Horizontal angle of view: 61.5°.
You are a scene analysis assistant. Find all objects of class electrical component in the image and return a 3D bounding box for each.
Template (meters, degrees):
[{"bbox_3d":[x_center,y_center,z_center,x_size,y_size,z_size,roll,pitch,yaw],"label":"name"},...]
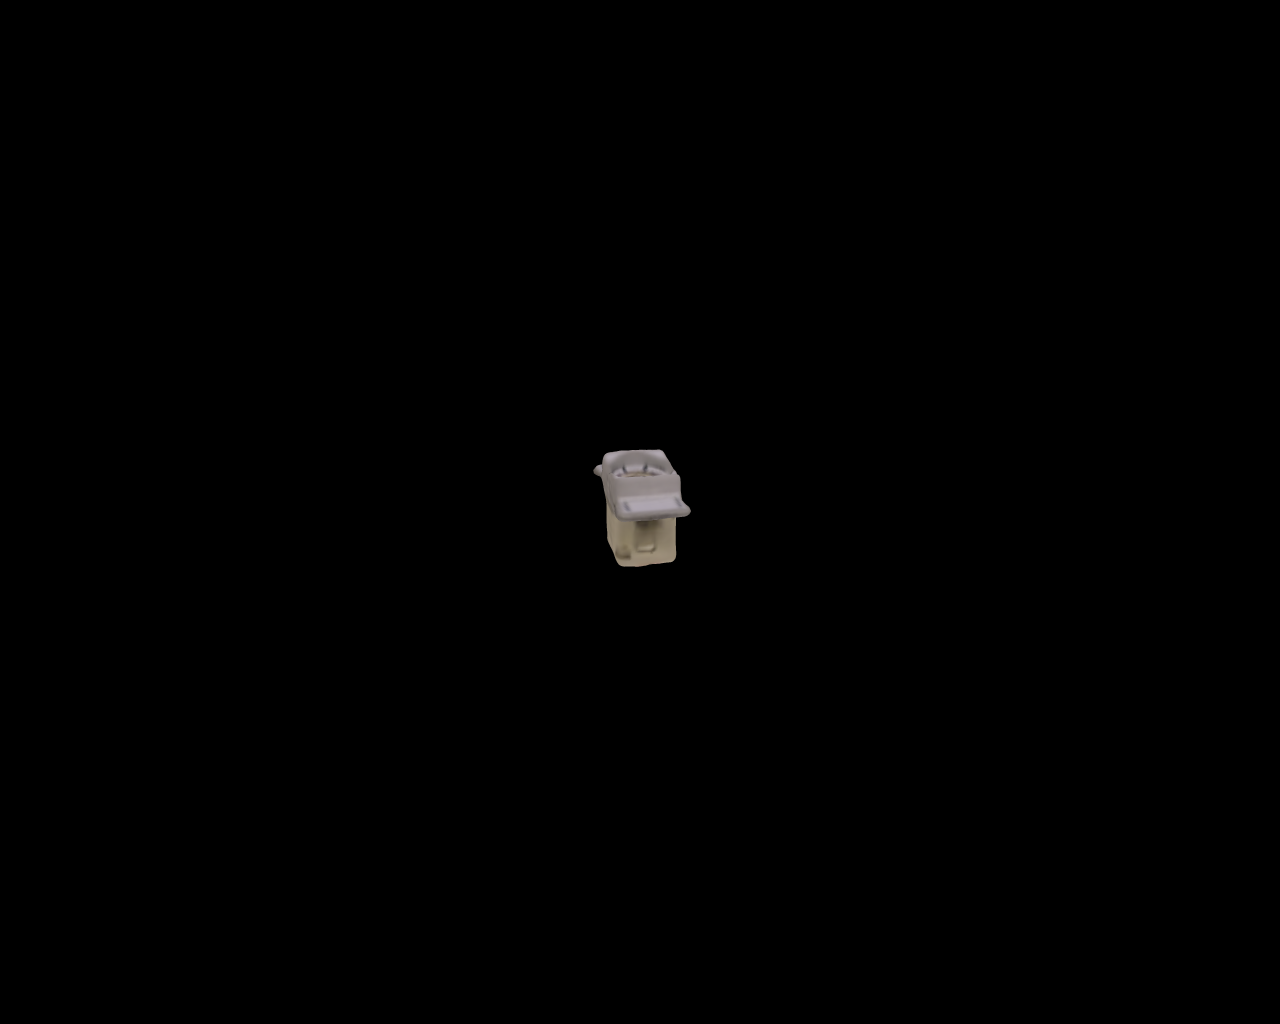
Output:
[{"bbox_3d":[0.001,-0.003,0.650,0.042,0.063,0.081,-5,25,-10],"label":"electrical component"}]
